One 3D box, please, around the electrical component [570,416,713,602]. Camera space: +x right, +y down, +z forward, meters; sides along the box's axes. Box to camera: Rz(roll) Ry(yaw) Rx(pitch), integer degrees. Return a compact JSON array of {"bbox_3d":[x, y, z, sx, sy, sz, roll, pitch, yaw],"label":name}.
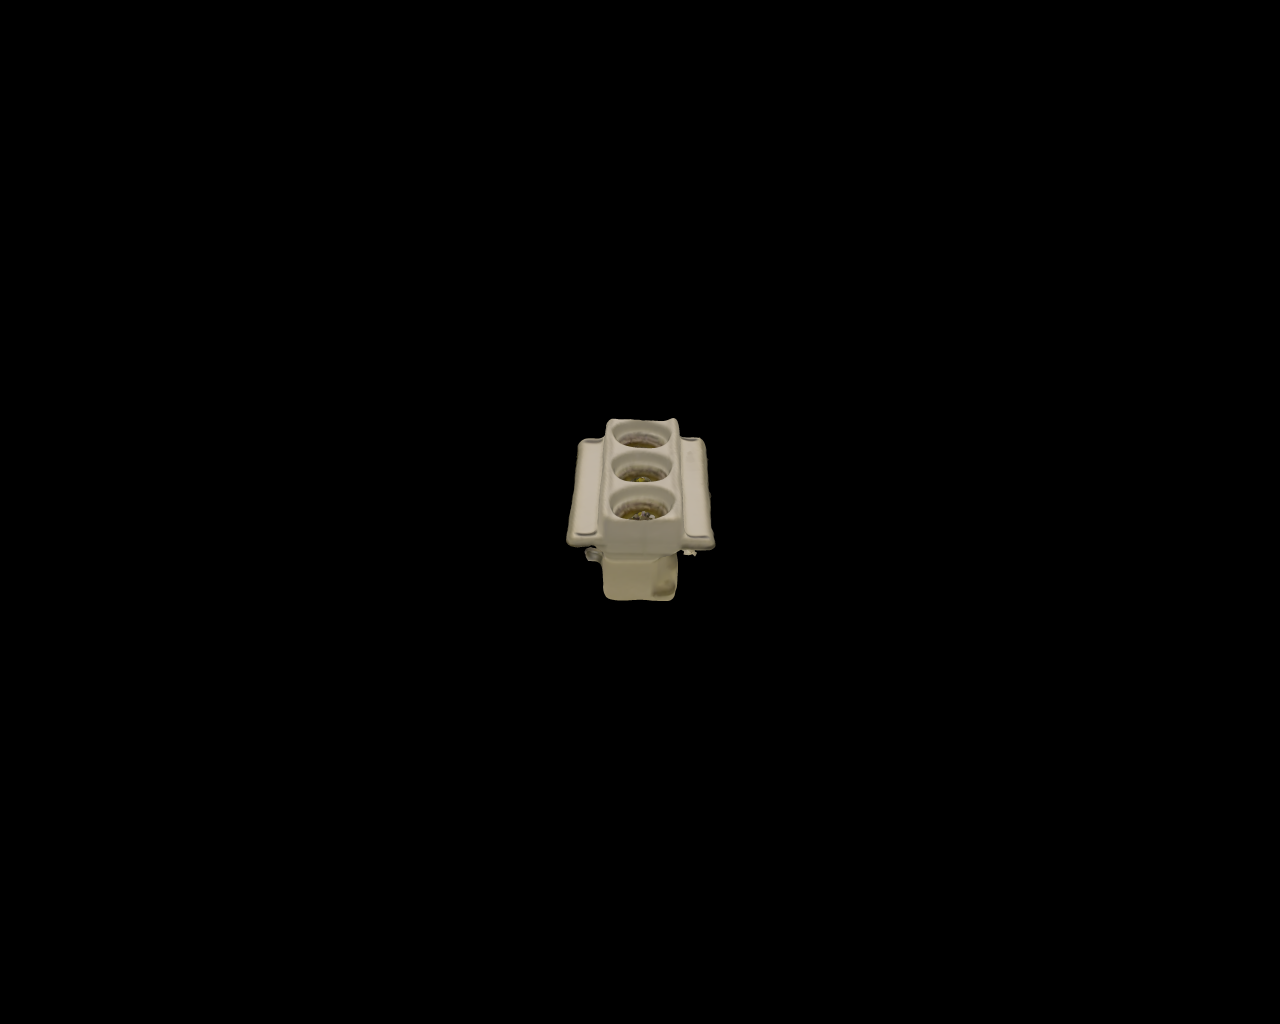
[{"bbox_3d":[0.001,-0.003,0.650,0.079,0.063,0.121,0,32,0],"label":"electrical component"}]
